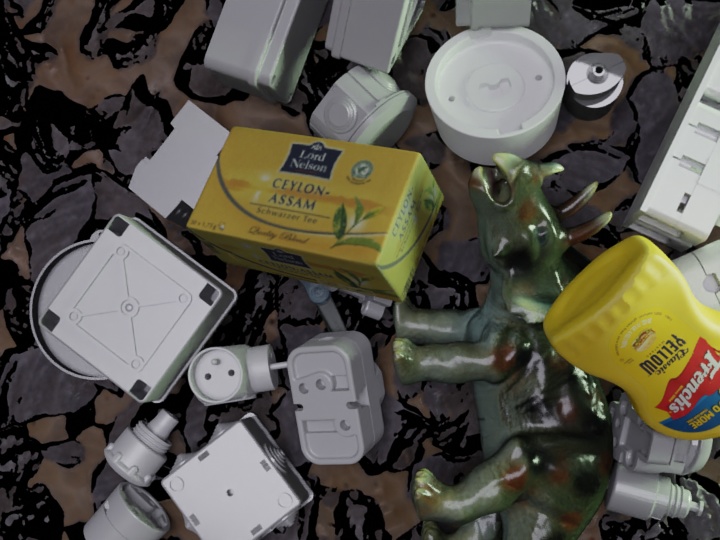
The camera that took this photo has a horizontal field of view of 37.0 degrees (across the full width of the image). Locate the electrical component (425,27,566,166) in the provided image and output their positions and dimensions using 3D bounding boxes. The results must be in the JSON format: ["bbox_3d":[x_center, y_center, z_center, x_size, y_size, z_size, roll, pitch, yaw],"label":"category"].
[{"bbox_3d":[0.108,-0.134,0.856,0.108,0.060,0.108,-4,63,7],"label":"electrical component"}]

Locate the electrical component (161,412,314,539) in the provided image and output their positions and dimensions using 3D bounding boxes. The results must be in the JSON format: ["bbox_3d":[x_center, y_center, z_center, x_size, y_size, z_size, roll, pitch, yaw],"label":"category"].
[{"bbox_3d":[-0.100,0.177,0.870,0.100,0.048,0.099,-38,83,3],"label":"electrical component"}]

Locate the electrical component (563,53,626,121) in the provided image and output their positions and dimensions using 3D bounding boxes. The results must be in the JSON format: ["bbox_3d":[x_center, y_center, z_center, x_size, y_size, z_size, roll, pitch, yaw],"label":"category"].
[{"bbox_3d":[0.183,-0.146,0.843,0.043,0.081,0.043,0,86,7],"label":"electrical component"}]

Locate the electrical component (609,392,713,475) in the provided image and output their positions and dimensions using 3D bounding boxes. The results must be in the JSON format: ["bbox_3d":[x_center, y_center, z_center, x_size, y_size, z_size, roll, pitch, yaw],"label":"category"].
[{"bbox_3d":[0.231,0.126,0.825,0.057,0.078,0.058,9,99,-13],"label":"electrical component"}]

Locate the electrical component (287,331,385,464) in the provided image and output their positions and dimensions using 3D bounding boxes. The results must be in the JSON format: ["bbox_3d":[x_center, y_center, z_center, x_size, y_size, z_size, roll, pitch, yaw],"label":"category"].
[{"bbox_3d":[-0.016,0.099,0.851,0.054,0.059,0.095,-5,99,23],"label":"electrical component"}]

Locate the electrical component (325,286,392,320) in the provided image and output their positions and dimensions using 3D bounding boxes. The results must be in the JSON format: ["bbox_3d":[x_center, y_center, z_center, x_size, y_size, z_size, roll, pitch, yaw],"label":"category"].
[{"bbox_3d":[0.000,0.000,0.863,0.055,0.048,0.066,21,79,-17],"label":"electrical component"}]

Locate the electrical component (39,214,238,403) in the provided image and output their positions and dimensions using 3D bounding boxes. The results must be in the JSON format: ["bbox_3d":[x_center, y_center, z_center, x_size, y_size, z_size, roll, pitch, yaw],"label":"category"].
[{"bbox_3d":[-0.171,0.030,0.835,0.109,0.056,0.108,36,90,8],"label":"electrical component"}]

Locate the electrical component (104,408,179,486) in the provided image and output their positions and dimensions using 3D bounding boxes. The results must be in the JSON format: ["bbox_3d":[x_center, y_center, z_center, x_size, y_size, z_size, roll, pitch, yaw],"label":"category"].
[{"bbox_3d":[-0.175,0.143,0.884,0.048,0.048,0.062,39,84,8],"label":"electrical component"}]

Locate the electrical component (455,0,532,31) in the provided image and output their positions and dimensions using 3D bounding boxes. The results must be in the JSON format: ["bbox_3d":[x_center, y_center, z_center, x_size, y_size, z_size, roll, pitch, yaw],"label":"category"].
[{"bbox_3d":[0.103,-0.251,0.843,0.057,0.078,0.113,-1,56,4],"label":"electrical component"}]

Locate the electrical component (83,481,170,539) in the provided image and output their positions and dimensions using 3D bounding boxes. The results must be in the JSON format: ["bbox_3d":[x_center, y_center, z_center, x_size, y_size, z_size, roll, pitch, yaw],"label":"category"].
[{"bbox_3d":[-0.191,0.209,0.876,0.055,0.055,0.047,44,95,8],"label":"electrical component"}]

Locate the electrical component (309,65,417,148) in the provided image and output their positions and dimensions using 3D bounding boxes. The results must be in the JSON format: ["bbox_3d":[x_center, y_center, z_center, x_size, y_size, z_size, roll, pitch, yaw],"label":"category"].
[{"bbox_3d":[0.003,-0.122,0.864,0.080,0.080,0.051,-45,77,2],"label":"electrical component"}]

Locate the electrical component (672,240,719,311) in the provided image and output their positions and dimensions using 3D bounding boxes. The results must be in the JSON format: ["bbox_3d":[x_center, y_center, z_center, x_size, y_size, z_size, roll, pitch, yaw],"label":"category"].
[{"bbox_3d":[0.251,0.016,0.816,0.059,0.095,0.053,-25,84,5],"label":"electrical component"}]

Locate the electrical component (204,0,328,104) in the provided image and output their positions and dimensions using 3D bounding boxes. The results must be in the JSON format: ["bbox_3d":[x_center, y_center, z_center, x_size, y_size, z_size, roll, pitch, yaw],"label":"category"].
[{"bbox_3d":[-0.073,-0.200,0.879,0.057,0.078,0.113,20,89,10],"label":"electrical component"}]

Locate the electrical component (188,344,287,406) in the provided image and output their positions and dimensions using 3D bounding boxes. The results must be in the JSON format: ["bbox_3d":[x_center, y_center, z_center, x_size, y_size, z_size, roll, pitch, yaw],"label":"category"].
[{"bbox_3d":[-0.089,0.081,0.861,0.079,0.077,0.044,-9,85,5],"label":"electrical component"}]

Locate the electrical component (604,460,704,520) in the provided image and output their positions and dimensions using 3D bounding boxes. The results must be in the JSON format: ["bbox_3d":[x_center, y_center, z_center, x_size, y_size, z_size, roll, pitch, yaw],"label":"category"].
[{"bbox_3d":[0.226,0.175,0.836,0.078,0.040,0.040,14,88,8],"label":"electrical component"}]

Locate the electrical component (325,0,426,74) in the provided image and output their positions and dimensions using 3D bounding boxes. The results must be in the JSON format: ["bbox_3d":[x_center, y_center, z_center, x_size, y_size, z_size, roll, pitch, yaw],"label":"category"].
[{"bbox_3d":[0.022,-0.228,0.834,0.056,0.108,0.108,20,46,5],"label":"electrical component"}]

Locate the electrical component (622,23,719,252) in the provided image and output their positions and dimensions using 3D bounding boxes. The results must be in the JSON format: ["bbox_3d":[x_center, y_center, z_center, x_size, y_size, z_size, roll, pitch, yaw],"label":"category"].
[{"bbox_3d":[0.274,-0.110,0.818,0.060,0.105,0.186,26,89,8],"label":"electrical component"}]
